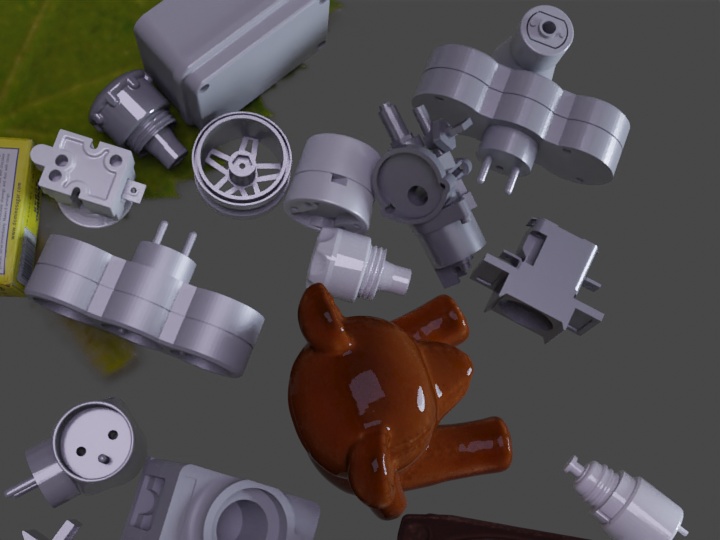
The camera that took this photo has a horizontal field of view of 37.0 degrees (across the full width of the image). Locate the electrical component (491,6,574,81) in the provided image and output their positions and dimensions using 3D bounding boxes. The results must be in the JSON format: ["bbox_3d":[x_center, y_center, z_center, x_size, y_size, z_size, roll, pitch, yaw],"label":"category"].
[{"bbox_3d":[0.114,-0.144,0.701,0.044,0.065,0.044,2,77,-7],"label":"electrical component"}]

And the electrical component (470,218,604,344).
[{"bbox_3d":[0.115,0.005,0.677,0.081,0.042,0.063,28,71,1],"label":"electrical component"}]

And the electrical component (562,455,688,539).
[{"bbox_3d":[0.157,0.140,0.648,0.078,0.040,0.040,38,76,4],"label":"electrical component"}]

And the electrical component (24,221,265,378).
[{"bbox_3d":[-0.122,0.006,0.647,0.138,0.052,0.073,21,75,0],"label":"electrical component"}]

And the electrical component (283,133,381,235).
[{"bbox_3d":[-0.016,-0.053,0.673,0.055,0.055,0.047,16,71,-2],"label":"electrical component"}]

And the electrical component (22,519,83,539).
[{"bbox_3d":[-0.175,0.183,0.604,0.064,0.042,0.081,35,76,0],"label":"electrical component"}]

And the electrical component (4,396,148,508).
[{"bbox_3d":[-0.161,0.108,0.605,0.079,0.077,0.043,-27,81,-11],"label":"electrical component"}]

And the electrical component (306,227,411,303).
[{"bbox_3d":[0.000,0.000,0.666,0.062,0.043,0.043,15,75,-3],"label":"electrical component"}]

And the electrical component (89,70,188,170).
[{"bbox_3d":[-0.135,-0.091,0.675,0.048,0.048,0.062,-44,91,-14],"label":"electrical component"}]

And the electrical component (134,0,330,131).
[{"bbox_3d":[-0.078,-0.148,0.677,0.113,0.078,0.057,-40,80,-13],"label":"electrical component"}]

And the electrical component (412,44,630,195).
[{"bbox_3d":[0.098,-0.084,0.692,0.138,0.052,0.073,22,75,0],"label":"electrical component"}]

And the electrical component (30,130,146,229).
[{"bbox_3d":[-0.163,-0.053,0.656,0.066,0.055,0.048,17,75,-1],"label":"electrical component"}]

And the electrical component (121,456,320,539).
[{"bbox_3d":[-0.088,0.187,0.583,0.089,0.062,0.150,24,73,-29],"label":"electrical component"}]
